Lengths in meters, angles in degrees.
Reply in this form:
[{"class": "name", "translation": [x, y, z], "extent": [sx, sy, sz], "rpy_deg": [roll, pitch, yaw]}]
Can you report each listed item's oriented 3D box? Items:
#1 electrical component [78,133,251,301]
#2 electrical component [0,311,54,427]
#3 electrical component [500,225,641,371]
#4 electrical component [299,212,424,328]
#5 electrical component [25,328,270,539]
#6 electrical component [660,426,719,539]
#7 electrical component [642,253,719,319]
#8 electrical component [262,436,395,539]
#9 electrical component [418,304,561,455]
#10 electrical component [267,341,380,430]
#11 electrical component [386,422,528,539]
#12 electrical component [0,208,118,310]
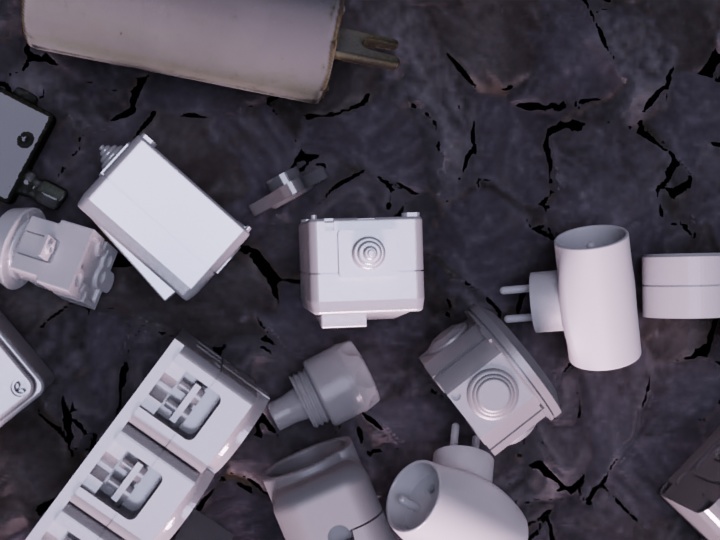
[{"class": "electrical component", "translation": [-0.116, -0.030, 0.608], "extent": [0.096, 0.062, 0.061], "rpy_deg": [42, 86, -5]}, {"class": "electrical component", "translation": [-0.247, 0.056, 0.596], "extent": [0.109, 0.056, 0.108], "rpy_deg": [-39, 95, -5]}, {"class": "electrical component", "translation": [0.124, 0.018, 0.644], "extent": [0.079, 0.044, 0.077], "rpy_deg": [-5, 109, 16]}, {"class": "electrical component", "translation": [0.000, 0.000, 0.605], "extent": [0.062, 0.096, 0.061], "rpy_deg": [-2, 91, -7]}, {"class": "electrical component", "translation": [-0.120, 0.113, 0.595], "extent": [0.062, 0.089, 0.150], "rpy_deg": [37, 86, -6]}, {"class": "electrical component", "translation": [0.248, 0.121, 0.645], "extent": [0.113, 0.078, 0.057], "rpy_deg": [-45, 92, -5]}, {"class": "electrical component", "translation": [0.241, 0.026, 0.656], "extent": [0.138, 0.052, 0.073], "rpy_deg": [-1, 90, -7]}, {"class": "electrical component", "translation": [-0.019, 0.132, 0.604], "extent": [0.054, 0.095, 0.059], "rpy_deg": [-23, 93, -6]}, {"class": "electrical component", "translation": [0.075, 0.063, 0.624], "extent": [0.051, 0.080, 0.080], "rpy_deg": [-38, 95, 0]}, {"class": "electrical component", "translation": [-0.023, 0.072, 0.629], "extent": [0.062, 0.043, 0.043], "rpy_deg": [-27, 93, -5]}, {"class": "electrical component", "translation": [0.059, 0.130, 0.635], "extent": [0.077, 0.044, 0.079], "rpy_deg": [33, 50, -31]}, {"class": "electrical component", "translation": [-0.175, -0.007, 0.604], "extent": [0.055, 0.066, 0.048], "rpy_deg": [17, 77, 9]}]
